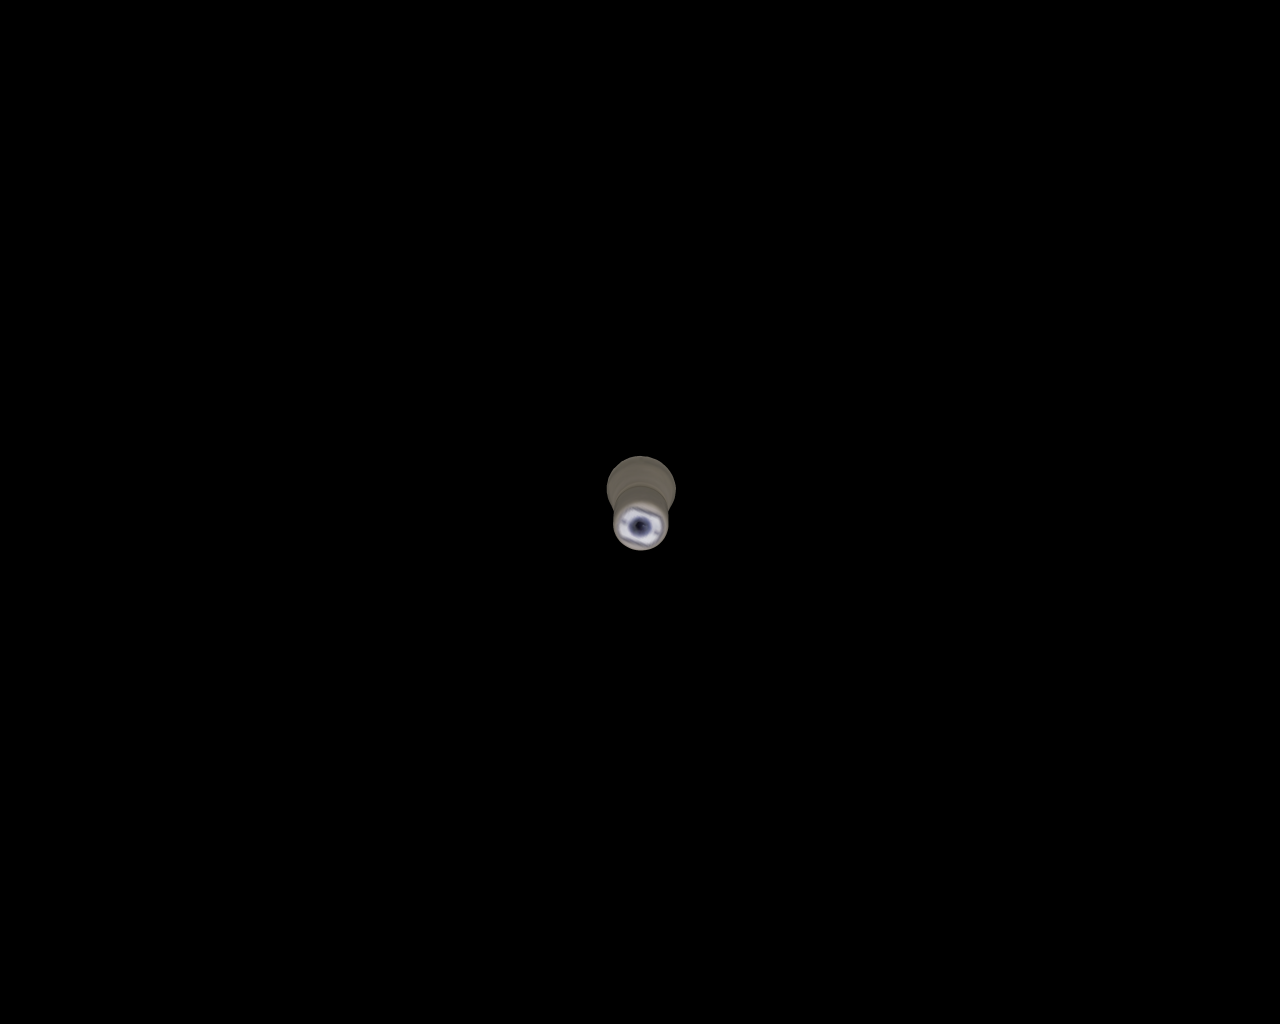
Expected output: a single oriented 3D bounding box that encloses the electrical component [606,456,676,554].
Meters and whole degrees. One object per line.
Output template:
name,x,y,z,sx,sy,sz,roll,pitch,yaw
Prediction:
electrical component,0.001,-0.003,0.650,0.044,0.044,0.065,0,23,0
